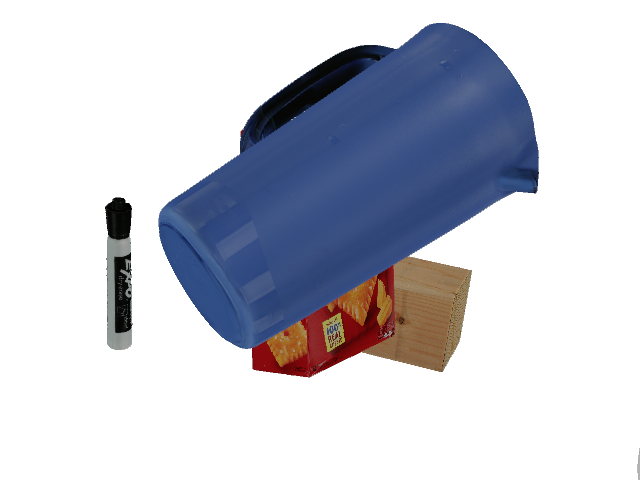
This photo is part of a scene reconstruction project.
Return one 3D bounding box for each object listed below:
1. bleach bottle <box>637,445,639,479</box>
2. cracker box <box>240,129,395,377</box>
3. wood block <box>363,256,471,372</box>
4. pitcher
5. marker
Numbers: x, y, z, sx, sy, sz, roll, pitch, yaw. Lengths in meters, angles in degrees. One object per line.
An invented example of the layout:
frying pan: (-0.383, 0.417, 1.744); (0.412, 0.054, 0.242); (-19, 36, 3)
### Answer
bleach bottle: (0.281, 0.094, 0.693); (0.103, 0.068, 0.250); (12, 24, 25)
cracker box: (0.005, 0.001, 0.975); (0.072, 0.214, 0.163); (4, 10, 32)
wood block: (0.049, 0.064, 1.165); (0.206, 0.091, 0.090); (13, 22, 16)
pitcher: (0.011, -0.040, 0.722); (0.242, 0.145, 0.149); (-33, 10, -19)
marker: (-0.149, 0.025, 0.787); (0.020, 0.121, 0.020); (4, 26, -2)
